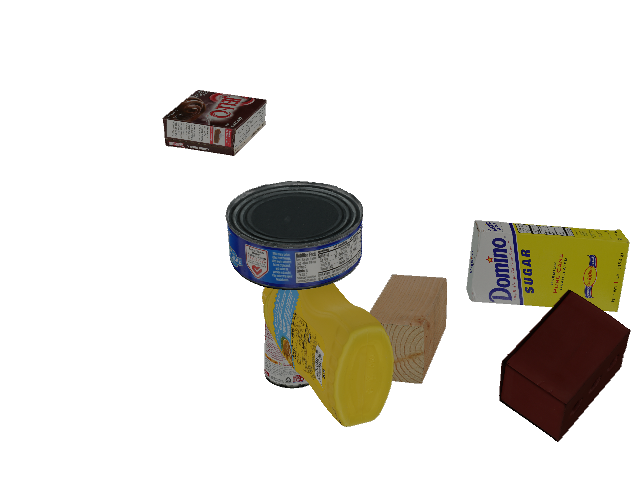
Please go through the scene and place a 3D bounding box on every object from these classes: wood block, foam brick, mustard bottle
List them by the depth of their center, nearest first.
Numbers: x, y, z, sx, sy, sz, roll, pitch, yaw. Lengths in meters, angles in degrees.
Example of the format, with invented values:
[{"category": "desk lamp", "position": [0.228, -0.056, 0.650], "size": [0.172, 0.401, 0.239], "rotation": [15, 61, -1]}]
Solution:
[{"category": "foam brick", "position": [0.164, 0.084, 0.721], "size": [0.051, 0.053, 0.078], "rotation": [33, 62, 28]}, {"category": "mustard bottle", "position": [-0.005, 0.079, 0.954], "size": [0.058, 0.096, 0.192], "rotation": [-11, 27, -24]}, {"category": "wood block", "position": [0.129, 0.128, 1.601], "size": [0.091, 0.090, 0.205], "rotation": [4, 19, 15]}]

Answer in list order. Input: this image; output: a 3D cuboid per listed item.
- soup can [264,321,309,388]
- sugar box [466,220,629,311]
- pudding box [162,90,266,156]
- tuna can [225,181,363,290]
[{"category": "soup can", "position": [-0.032, 0.114, 1.256], "size": [0.068, 0.102, 0.068], "rotation": [2, 24, -1]}, {"category": "sugar box", "position": [0.265, 0.030, 1.257], "size": [0.176, 0.093, 0.048], "rotation": [2, 20, -1]}, {"category": "pudding box", "position": [-0.123, -0.140, 1.255], "size": [0.090, 0.039, 0.113], "rotation": [9, 29, 13]}, {"category": "tuna can", "position": [-0.016, -0.004, 0.671], "size": [0.086, 0.034, 0.086], "rotation": [-1, 29, 0]}]
